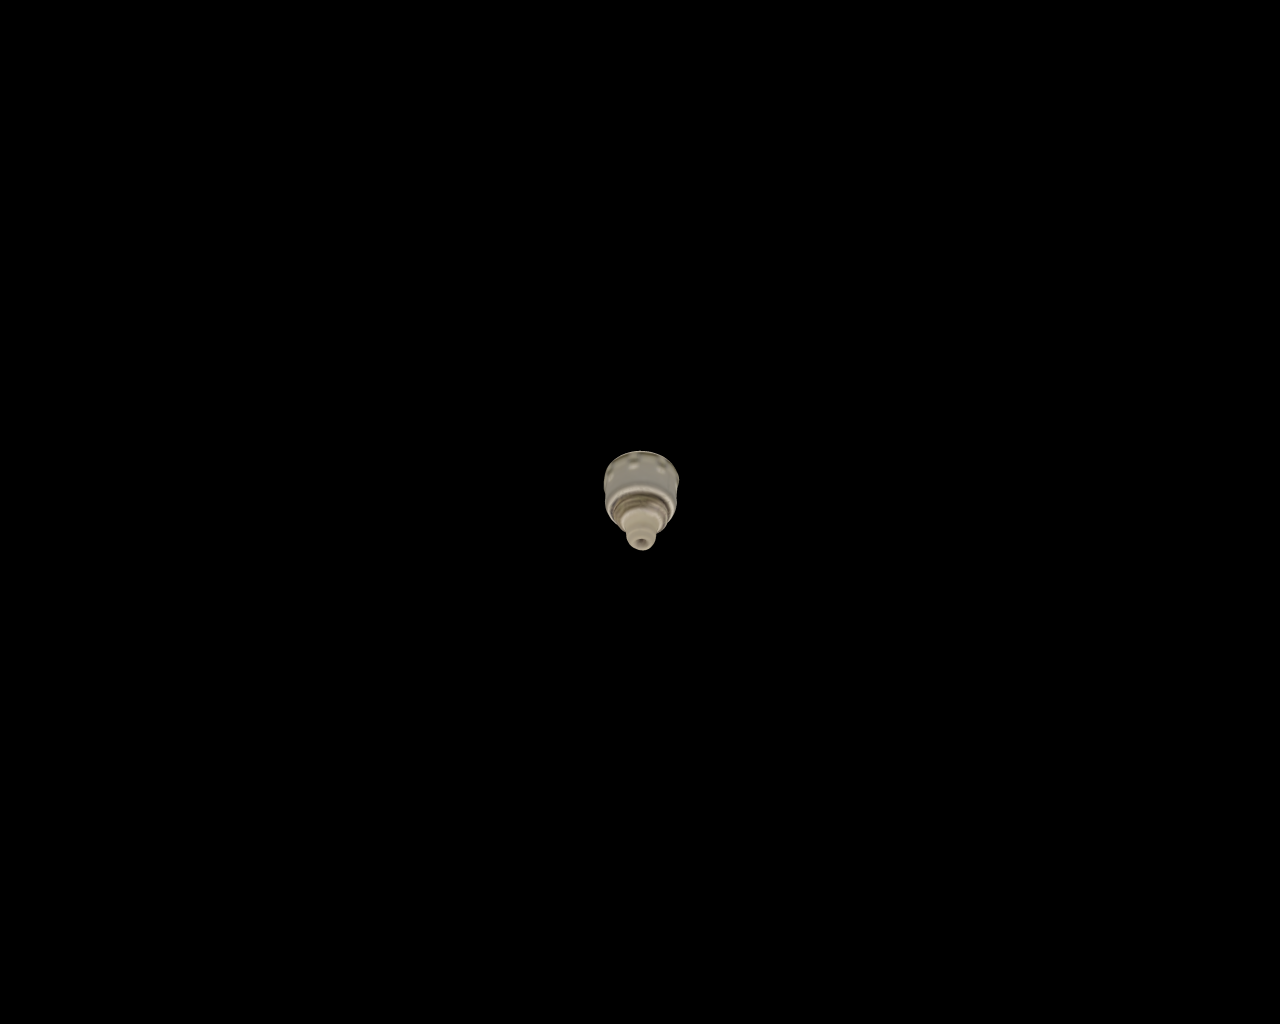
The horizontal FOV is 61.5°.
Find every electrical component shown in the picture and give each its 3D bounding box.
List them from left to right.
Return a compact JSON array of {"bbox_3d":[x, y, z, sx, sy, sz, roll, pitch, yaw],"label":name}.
[{"bbox_3d":[0.001,-0.003,0.650,0.048,0.062,0.048,0,-44,0],"label":"electrical component"}]
